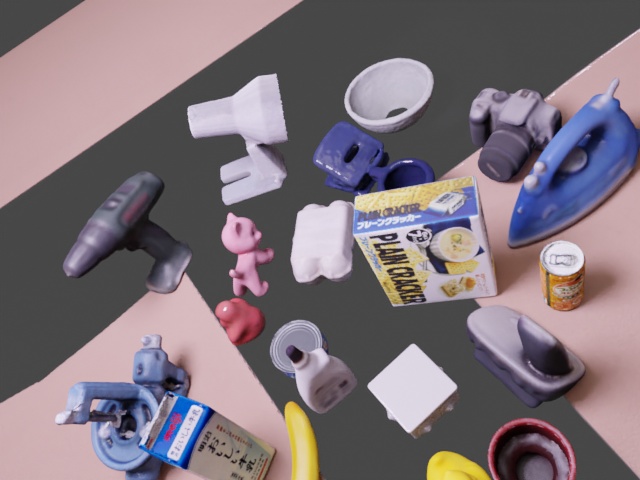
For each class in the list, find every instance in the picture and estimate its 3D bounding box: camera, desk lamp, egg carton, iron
[{"bbox_3d":[0.297,-0.173,0.927,0.142,0.101,0.137,25,71,34],"label":"camera"},{"bbox_3d":[-0.132,-0.185,1.048,0.203,0.214,0.118,-20,53,10],"label":"desk lamp"},{"bbox_3d":[0.009,0.003,0.953,0.107,0.070,0.150,-7,56,19],"label":"egg carton"},{"bbox_3d":[0.357,-0.111,0.833,0.258,0.142,0.118,-45,52,-9],"label":"iron"}]

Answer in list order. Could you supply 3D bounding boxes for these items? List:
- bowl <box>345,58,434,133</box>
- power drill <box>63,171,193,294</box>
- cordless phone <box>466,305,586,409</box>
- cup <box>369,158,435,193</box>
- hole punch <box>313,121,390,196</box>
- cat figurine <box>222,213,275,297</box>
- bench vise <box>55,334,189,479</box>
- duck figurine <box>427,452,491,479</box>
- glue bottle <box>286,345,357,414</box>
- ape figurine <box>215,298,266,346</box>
[{"bbox_3d":[0.135,-0.256,1.069,0.167,0.075,0.167,-11,54,16],"label":"bowl"},{"bbox_3d":[-0.320,0.007,1.004,0.075,0.209,0.230,6,61,27],"label":"power drill"},{"bbox_3d":[0.245,0.116,0.701,0.094,0.185,0.147,-45,52,-9],"label":"cordless phone"},{"bbox_3d":[0.137,-0.075,0.934,0.117,0.095,0.092,24,70,34],"label":"cup"},{"bbox_3d":[0.057,-0.146,1.019,0.100,0.091,0.109,22,69,33],"label":"hole punch"},{"bbox_3d":[-0.132,0.018,0.973,0.067,0.118,0.128,-8,56,19],"label":"cat figurine"},{"bbox_3d":[-0.292,0.231,0.834,0.121,0.220,0.207,-21,52,10],"label":"bench vise"},{"bbox_3d":[0.165,0.296,0.679,0.077,0.086,0.104,-36,51,-2],"label":"duck figurine"},{"bbox_3d":[-0.007,0.179,0.775,0.078,0.174,0.037,-39,51,-4],"label":"glue bottle"},{"bbox_3d":[-0.135,0.125,0.919,0.076,0.092,0.078,-1,58,23],"label":"ape figurine"}]
